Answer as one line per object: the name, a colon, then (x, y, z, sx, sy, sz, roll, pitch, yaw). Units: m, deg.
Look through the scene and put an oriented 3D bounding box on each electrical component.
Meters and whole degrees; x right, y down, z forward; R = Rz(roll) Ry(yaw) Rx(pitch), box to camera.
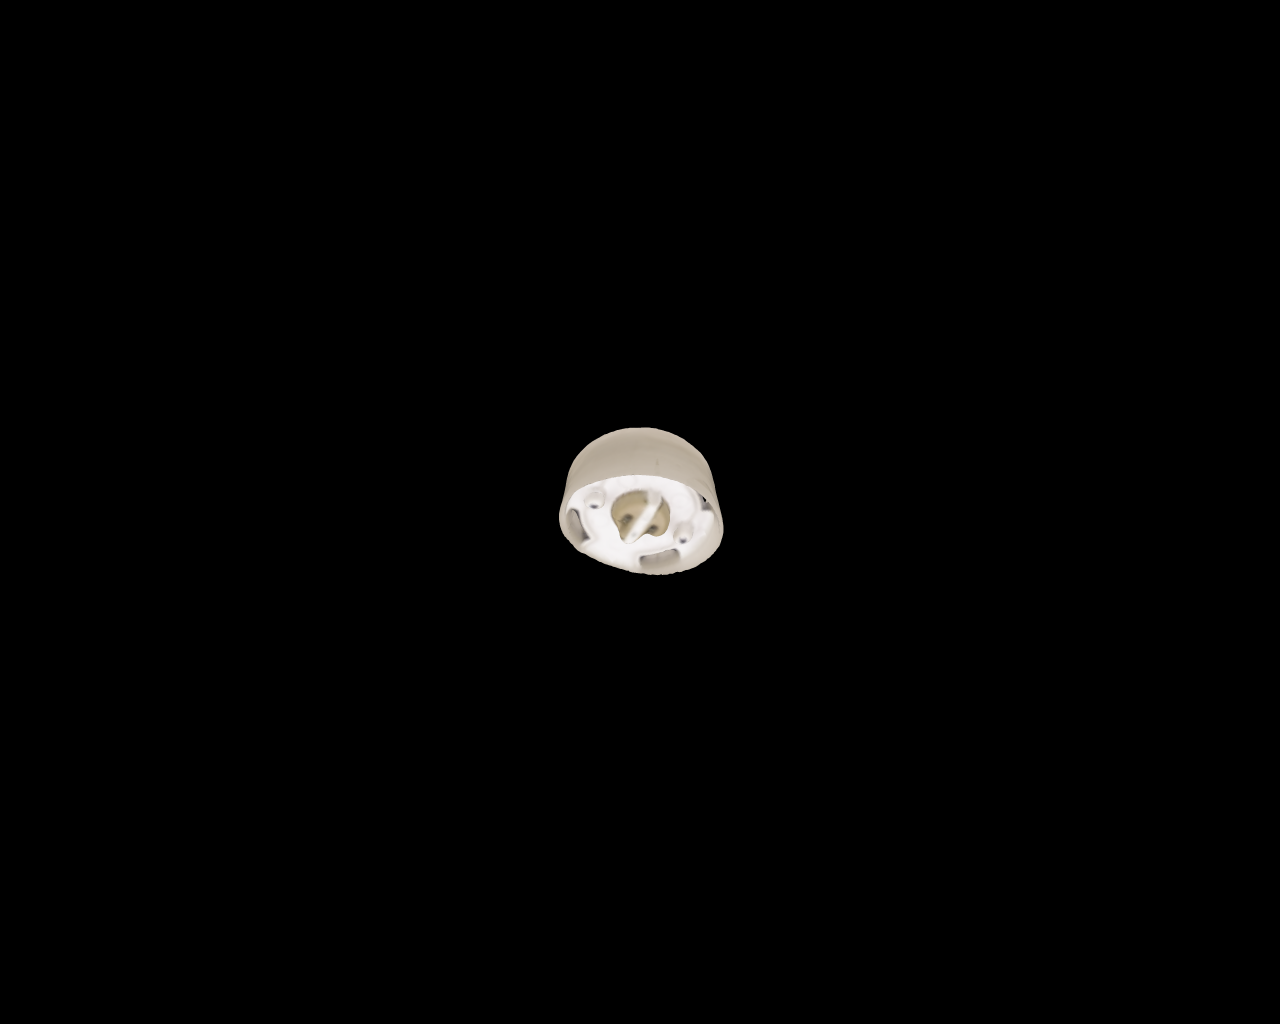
electrical component: (0.001, -0.003, 0.650, 0.099, 0.099, 0.064, 0, 40, 0)
